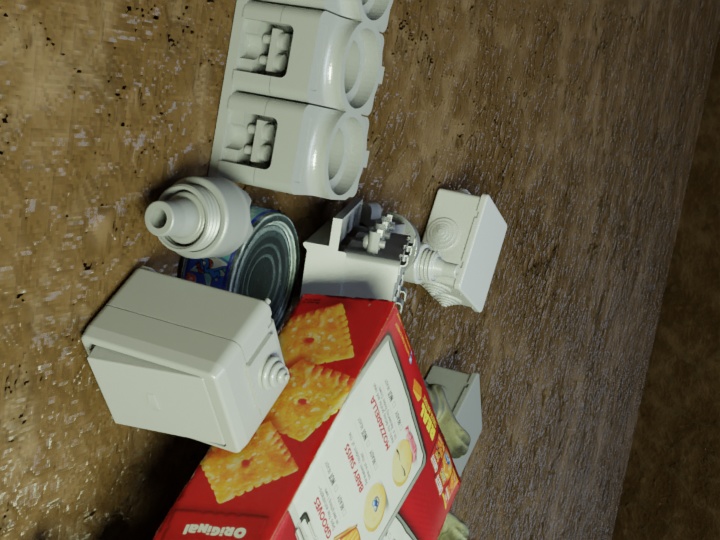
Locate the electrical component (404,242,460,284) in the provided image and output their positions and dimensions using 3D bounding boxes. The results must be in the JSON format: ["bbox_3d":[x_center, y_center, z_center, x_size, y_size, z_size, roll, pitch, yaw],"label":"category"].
[{"bbox_3d":[0.050,-0.005,0.864,0.035,0.061,0.035,-44,141,-52],"label":"electrical component"}]

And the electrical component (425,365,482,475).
[{"bbox_3d":[0.079,0.152,1.038,0.099,0.048,0.099,-57,151,-39],"label":"electrical component"}]

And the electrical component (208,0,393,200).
[{"bbox_3d":[-0.026,-0.120,0.619,0.089,0.062,0.150,-6,108,-66],"label":"electrical component"}]

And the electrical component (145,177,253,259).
[{"bbox_3d":[-0.086,-0.027,0.556,0.062,0.043,0.043,-8,109,-65],"label":"electrical component"}]

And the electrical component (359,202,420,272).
[{"bbox_3d":[0.013,-0.018,0.794,0.055,0.048,0.066,-9,111,-58],"label":"electrical component"}]

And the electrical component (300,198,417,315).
[{"bbox_3d":[0.000,0.000,0.701,0.121,0.063,0.078,-58,158,-79],"label":"electrical component"}]

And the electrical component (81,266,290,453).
[{"bbox_3d":[-0.082,0.048,0.536,0.061,0.096,0.061,-57,150,-38],"label":"electrical component"}]

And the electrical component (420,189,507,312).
[{"bbox_3d":[0.090,-0.018,0.968,0.100,0.048,0.099,41,65,-65],"label":"electrical component"}]
